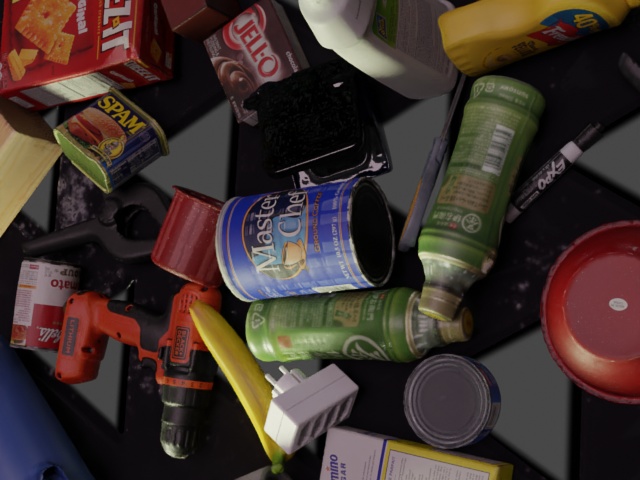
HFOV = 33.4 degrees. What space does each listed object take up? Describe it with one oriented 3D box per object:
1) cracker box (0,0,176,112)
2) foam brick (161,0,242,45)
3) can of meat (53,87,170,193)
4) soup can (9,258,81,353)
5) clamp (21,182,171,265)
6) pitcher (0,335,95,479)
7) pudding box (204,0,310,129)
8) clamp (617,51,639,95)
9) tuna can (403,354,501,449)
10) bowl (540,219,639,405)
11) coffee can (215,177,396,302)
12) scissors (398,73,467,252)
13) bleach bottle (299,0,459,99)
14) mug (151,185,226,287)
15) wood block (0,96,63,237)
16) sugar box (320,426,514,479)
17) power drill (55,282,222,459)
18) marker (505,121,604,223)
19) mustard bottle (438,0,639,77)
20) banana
[{"bbox_3d":[-0.270,-0.252,1.233,0.214,0.072,0.164,-8,73,29],"label":"cracker box"},{"bbox_3d":[-0.127,-0.250,1.155,0.053,0.078,0.051,-28,72,23],"label":"foam brick"},{"bbox_3d":[-0.232,-0.110,1.184,0.083,0.057,0.102,-39,60,-22],"label":"can of meat"},{"bbox_3d":[-0.313,0.075,1.219,0.069,0.068,0.102,4,85,30],"label":"soup can"},{"bbox_3d":[-0.238,-0.021,1.204,0.210,0.036,0.164,29,89,27],"label":"clamp"},{"bbox_3d":[-0.355,0.230,1.196,0.149,0.145,0.243,-40,62,5],"label":"pitcher"},{"bbox_3d":[-0.063,-0.188,1.132,0.090,0.039,0.113,-32,69,21],"label":"pudding box"},{"bbox_3d":[0.333,-0.105,0.898,0.120,0.039,0.171,-25,75,30],"label":"clamp"},{"bbox_3d":[0.122,0.148,0.983,0.086,0.033,0.086,-5,81,29],"label":"tuna can"},{"bbox_3d":[0.258,0.059,0.907,0.162,0.055,0.162,-5,81,28],"label":"bowl"},{"bbox_3d":[-0.013,0.001,1.005,0.140,0.102,0.103,-8,79,26],"label":"coffee can"},{"bbox_3d":[0.108,-0.072,1.024,0.016,0.096,0.201,20,61,2],"label":"scissors"},{"bbox_3d":[0.049,-0.200,0.948,0.068,0.250,0.102,-6,80,28],"label":"bleach bottle"},{"bbox_3d":[-0.114,0.002,1.110,0.117,0.093,0.081,22,94,-12],"label":"mug"},{"bbox_3d":[-0.413,-0.069,1.284,0.091,0.090,0.206,47,105,25],"label":"wood block"},{"bbox_3d":[0.084,0.234,0.986,0.176,0.048,0.093,8,86,34],"label":"sugar box"},{"bbox_3d":[-0.195,0.131,1.152,0.188,0.057,0.184,5,82,27],"label":"power drill"},{"bbox_3d":[0.211,-0.062,0.972,0.121,0.020,0.020,-45,64,16],"label":"marker"},{"bbox_3d":[0.209,-0.203,0.948,0.192,0.096,0.058,-17,75,26],"label":"mustard bottle"},{"bbox_3d":[-0.071,0.146,1.072,0.037,0.069,0.198,-32,68,-1],"label":"banana"}]
